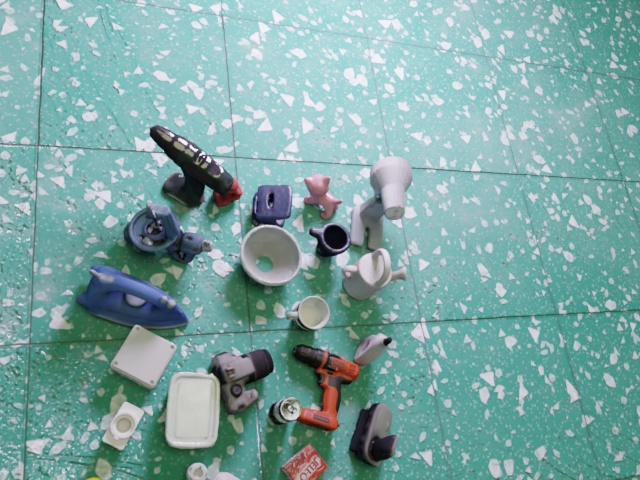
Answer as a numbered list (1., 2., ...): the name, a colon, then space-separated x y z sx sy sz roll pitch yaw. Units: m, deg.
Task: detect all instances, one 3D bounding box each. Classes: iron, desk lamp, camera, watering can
1. iron: -0.414 0.131 1.316 0.259 0.141 0.119 21 63 -13
2. desk lamp: 0.178 -0.103 1.611 0.118 0.213 0.203 14 64 -16
3. camera: -0.173 0.322 1.357 0.137 0.100 0.143 -16 75 -27
4. watering can: 0.148 0.085 1.532 0.173 0.193 0.101 -15 75 -26

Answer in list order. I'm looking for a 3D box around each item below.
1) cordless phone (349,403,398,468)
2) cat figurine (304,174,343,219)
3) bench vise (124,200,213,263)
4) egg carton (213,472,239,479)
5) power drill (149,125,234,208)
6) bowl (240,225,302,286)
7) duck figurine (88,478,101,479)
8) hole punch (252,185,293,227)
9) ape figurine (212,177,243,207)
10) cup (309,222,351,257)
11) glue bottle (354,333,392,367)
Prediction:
1. cordless phone: 0.156 0.466 1.382 0.094 0.184 0.147 23 62 -11
2. cat figurine: 0.009 -0.134 1.611 0.128 0.117 0.067 39 60 -3
3. bench vise: -0.354 -0.033 1.363 0.208 0.219 0.121 1 68 -21
4. egg carton: -0.187 0.588 1.259 0.150 0.069 0.107 35 60 -5
5. power drill: -0.332 -0.172 1.436 0.230 0.208 0.076 30 61 -8
6. bowl: -0.136 0.050 1.500 0.168 0.074 0.167 8 66 -19
7. duck figurine: -0.456 0.537 1.162 0.078 0.086 0.104 -13 74 -26
8. hole punch: -0.130 -0.095 1.554 0.101 0.091 0.108 10 65 -18
9. ape figurine: -0.242 -0.136 1.525 0.078 0.092 0.076 14 64 -16
10. cup: 0.014 0.006 1.568 0.118 0.094 0.092 19 63 -14
11. glue bottle: 0.143 0.272 1.464 0.037 0.173 0.078 31 61 -7
